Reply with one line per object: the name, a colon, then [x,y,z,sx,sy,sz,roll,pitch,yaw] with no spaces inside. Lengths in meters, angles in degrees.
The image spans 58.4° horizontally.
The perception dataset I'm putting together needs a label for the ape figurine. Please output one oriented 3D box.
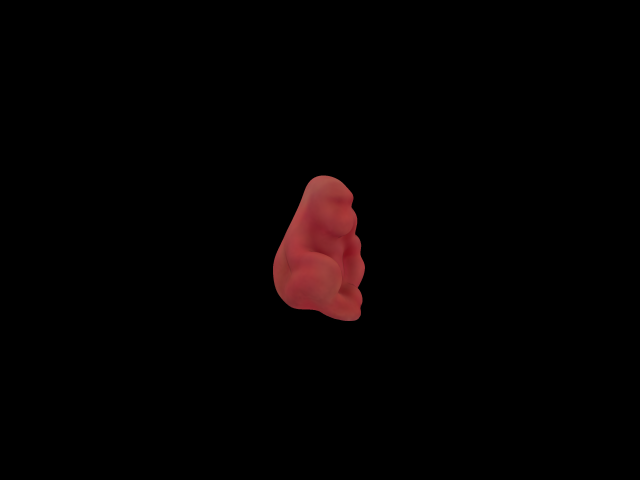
ape figurine: [0.004,0.001,0.400,0.075,0.092,0.078,11,17,38]
